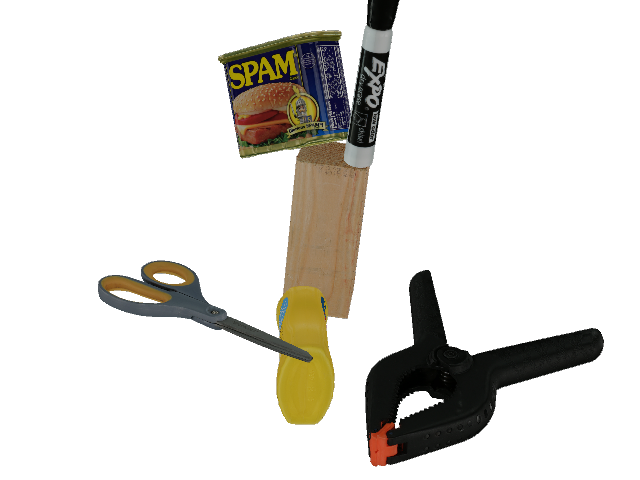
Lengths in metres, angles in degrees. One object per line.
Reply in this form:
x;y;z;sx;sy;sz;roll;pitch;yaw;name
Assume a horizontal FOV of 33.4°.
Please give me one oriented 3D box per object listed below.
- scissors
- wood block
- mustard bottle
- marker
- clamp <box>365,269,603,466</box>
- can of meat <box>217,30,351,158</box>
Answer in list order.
-0.090;0.055;0.906;0.202;0.016;0.096;13;26;12;scissors
0.007;-0.016;1.374;0.090;0.206;0.090;8;25;3;wood block
-0.019;0.103;1.135;0.058;0.096;0.191;0;27;-3;mustard bottle
0.031;-0.100;0.646;0.020;0.121;0.020;5;34;-4;marker
0.090;0.092;0.795;0.165;0.036;0.209;24;40;35;clamp
-0.026;-0.114;0.847;0.102;0.084;0.057;-7;5;37;can of meat
